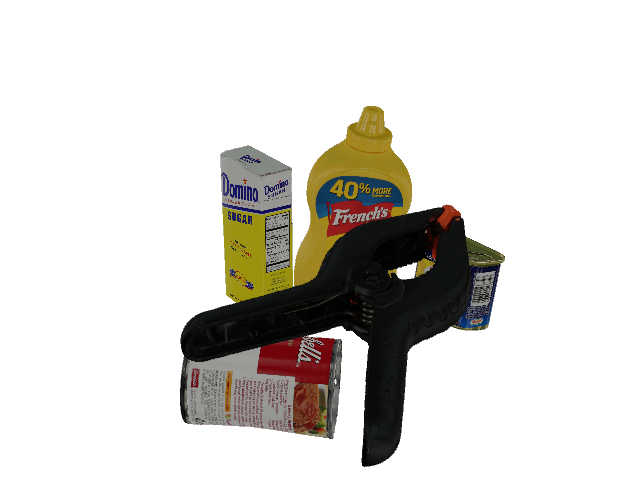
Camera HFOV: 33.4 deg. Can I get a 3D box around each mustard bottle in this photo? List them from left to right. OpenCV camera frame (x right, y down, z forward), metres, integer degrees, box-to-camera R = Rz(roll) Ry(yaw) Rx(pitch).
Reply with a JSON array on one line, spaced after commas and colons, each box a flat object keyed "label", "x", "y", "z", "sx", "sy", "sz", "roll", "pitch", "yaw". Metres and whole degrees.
[{"label": "mustard bottle", "x": 0.034, "y": -0.032, "z": 0.982, "sx": 0.096, "sy": 0.192, "sz": 0.058, "roll": 7, "pitch": 28, "yaw": -5}]

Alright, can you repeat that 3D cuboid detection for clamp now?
[{"label": "clamp", "x": 0.029, "y": 0.040, "z": 0.535, "sx": 0.171, "sy": 0.039, "sz": 0.120, "roll": -33, "pitch": 58, "yaw": -32}]

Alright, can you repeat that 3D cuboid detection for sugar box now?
[{"label": "sugar box", "x": -0.070, "y": -0.006, "z": 1.169, "sx": 0.048, "sy": 0.176, "sz": 0.093, "roll": -17, "pitch": 28, "yaw": -29}]

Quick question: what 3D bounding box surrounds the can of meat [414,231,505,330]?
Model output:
[{"label": "can of meat", "x": 0.149, "y": 0.044, "z": 1.184, "sx": 0.057, "sy": 0.084, "sz": 0.102, "roll": -6, "pitch": 22, "yaw": -37}]

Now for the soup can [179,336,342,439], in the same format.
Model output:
[{"label": "soup can", "x": -0.039, "y": 0.097, "z": 0.729, "sx": 0.102, "sy": 0.068, "sz": 0.068, "roll": 4, "pitch": 0, "yaw": 5}]
